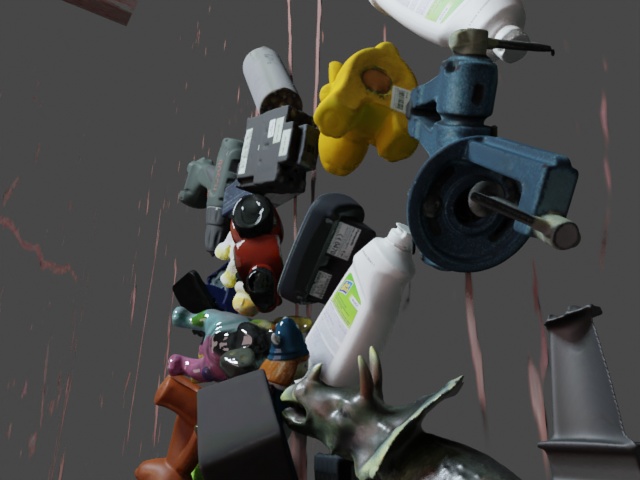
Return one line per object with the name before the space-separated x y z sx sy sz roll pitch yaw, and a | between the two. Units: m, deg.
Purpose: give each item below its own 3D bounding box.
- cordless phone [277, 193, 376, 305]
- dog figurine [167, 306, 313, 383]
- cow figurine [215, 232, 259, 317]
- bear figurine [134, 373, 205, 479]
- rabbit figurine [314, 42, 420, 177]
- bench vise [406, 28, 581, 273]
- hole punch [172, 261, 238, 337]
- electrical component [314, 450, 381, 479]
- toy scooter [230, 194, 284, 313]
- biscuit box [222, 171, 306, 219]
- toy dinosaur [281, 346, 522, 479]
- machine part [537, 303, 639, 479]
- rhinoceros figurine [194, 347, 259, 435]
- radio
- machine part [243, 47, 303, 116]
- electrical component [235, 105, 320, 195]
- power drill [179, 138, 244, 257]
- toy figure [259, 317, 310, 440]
cordless phone | -0.002 -0.003 0.719 0.184 0.089 0.146 -110 41 -70
dog figurine | -0.104 0.161 0.792 0.219 0.191 0.108 -2 69 23
cow figurine | -0.114 0.042 0.884 0.098 0.068 0.167 -51 39 25
bear figurine | -0.224 0.315 0.805 0.196 0.132 0.120 -57 5 -8
rabbit figurine | 0.040 -0.154 0.673 0.173 0.122 0.162 120 153 -59
bench vise | 0.139 -0.061 0.442 0.241 0.129 0.223 -115 38 -70
hole punch | -0.195 0.107 0.982 0.142 0.092 0.115 -31 83 46
electrical component | 0.035 0.238 0.555 0.048 0.075 0.119 -25 55 54
toy scooter | -0.082 0.030 0.792 0.135 0.075 0.184 71 -173 -62
biscuit box | -0.099 -0.086 0.913 0.203 0.059 0.063 -22 61 53
toy dinosaur | 0.118 0.232 0.392 0.405 0.131 0.192 33 106 51
machine part | 0.190 0.116 0.386 0.084 0.039 0.139 -31 54 60
rhinoceros figurine | -0.090 0.222 0.667 0.073 0.112 0.190 15 126 35
radio | -0.053 0.247 0.509 0.131 0.073 0.229 -133 30 -69
machine part | -0.086 -0.271 0.950 0.079 0.079 0.243 -56 36 30
electrical component | -0.057 -0.124 0.765 0.134 0.058 0.115 2 81 49
power drill | -0.221 -0.092 1.094 0.207 0.086 0.232 15 90 63
toy figure | -0.046 0.162 0.595 0.064 0.058 0.154 -141 68 -75
